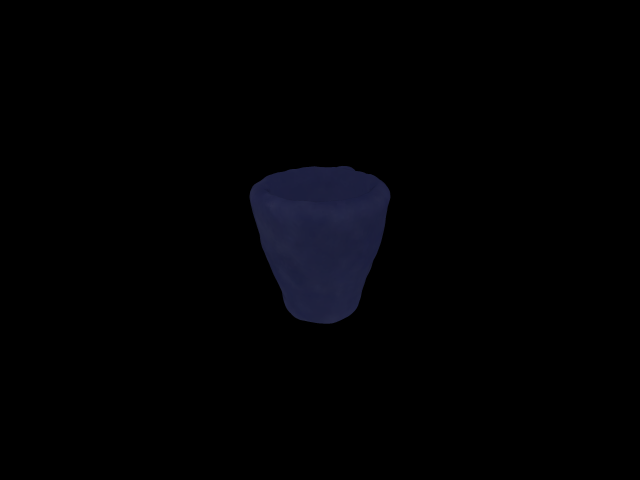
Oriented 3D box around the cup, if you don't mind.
[{"bbox_3d":[0.004,0.001,0.400,0.091,0.095,0.118,6,23,15],"label":"cup"}]
